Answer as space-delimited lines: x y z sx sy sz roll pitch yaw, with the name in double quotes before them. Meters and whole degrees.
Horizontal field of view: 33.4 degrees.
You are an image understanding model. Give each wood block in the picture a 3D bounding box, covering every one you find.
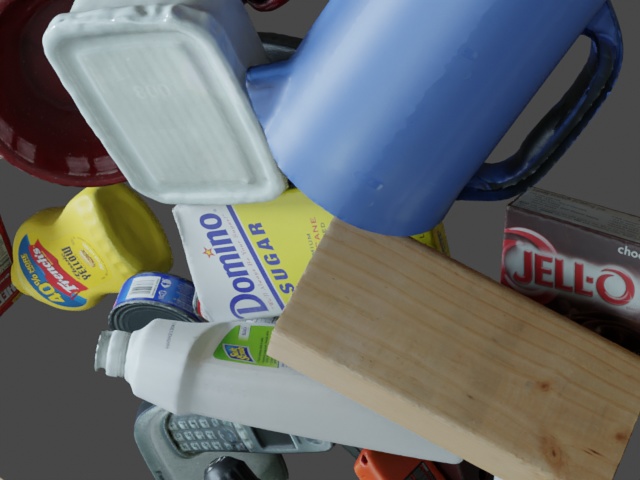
"wood block" 0.080 0.072 0.642 0.206 0.090 0.091 27 164 3

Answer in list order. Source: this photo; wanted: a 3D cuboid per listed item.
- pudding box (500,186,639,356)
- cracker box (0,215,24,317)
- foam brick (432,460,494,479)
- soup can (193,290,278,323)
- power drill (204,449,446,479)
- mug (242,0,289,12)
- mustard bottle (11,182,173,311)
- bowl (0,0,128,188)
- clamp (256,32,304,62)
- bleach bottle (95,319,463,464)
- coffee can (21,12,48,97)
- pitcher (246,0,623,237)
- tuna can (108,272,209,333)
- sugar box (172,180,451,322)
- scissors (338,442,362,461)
"pudding box" 0.168 0.025 0.658 0.114 0.039 0.090 18 127 29
"cracker box" -0.359 -0.030 0.967 0.164 0.072 0.214 35 154 15
"foam brick" 0.101 0.170 0.794 0.051 0.052 0.078 -1 117 38
"soup can" -0.036 0.053 0.814 0.102 0.068 0.069 29 132 19
"power drill" 0.011 0.211 0.799 0.184 0.057 0.188 51 130 4
"mug" -0.048 -0.194 0.645 0.082 0.093 0.117 -42 72 40
"mustard bottle" -0.216 0.014 0.934 0.192 0.058 0.096 -19 112 44
"bowl" -0.160 -0.119 0.733 0.055 0.162 0.162 -115 21 -55
"clamp" -0.055 -0.078 0.761 0.210 0.036 0.164 -12 101 40
"bleach bottle" -0.024 0.091 0.728 0.250 0.102 0.068 9 109 -2
"coffee can" -0.214 -0.168 0.784 0.103 0.102 0.140 19 128 27
"pitcher" 0.085 -0.121 0.574 0.145 0.148 0.243 52 132 16
"tuna can" -0.126 0.064 0.868 0.086 0.033 0.086 9 142 7
"sugar box" -0.005 0.001 0.730 0.176 0.048 0.093 -10 109 16
"scissors" -0.018 0.112 0.875 0.202 0.016 0.096 33 133 17
